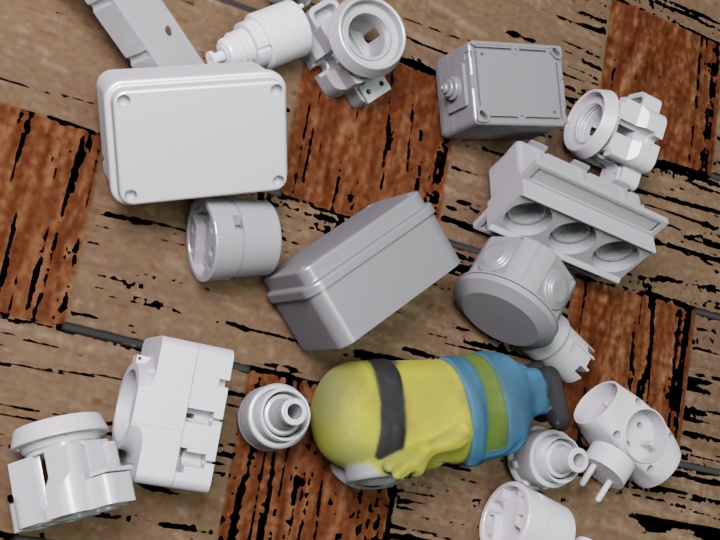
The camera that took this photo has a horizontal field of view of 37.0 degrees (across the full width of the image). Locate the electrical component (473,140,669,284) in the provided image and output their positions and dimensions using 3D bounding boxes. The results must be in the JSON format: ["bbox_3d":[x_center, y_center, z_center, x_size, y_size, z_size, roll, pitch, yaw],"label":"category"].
[{"bbox_3d":[0.158,-0.045,0.813,0.121,0.078,0.063,21,46,-22],"label":"electrical component"}]

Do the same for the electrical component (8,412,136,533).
[{"bbox_3d":[-0.174,0.118,0.637,0.058,0.078,0.057,13,59,-63],"label":"electrical component"}]

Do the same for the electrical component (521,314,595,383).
[{"bbox_3d":[0.150,0.058,0.814,0.046,0.040,0.040,41,68,-22],"label":"electrical component"}]

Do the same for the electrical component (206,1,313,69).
[{"bbox_3d":[-0.069,-0.156,0.737,0.078,0.040,0.040,-27,95,-26],"label":"electrical component"}]

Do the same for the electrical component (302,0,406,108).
[{"bbox_3d":[-0.003,-0.158,0.760,0.058,0.057,0.078,-36,99,-25],"label":"electrical component"}]

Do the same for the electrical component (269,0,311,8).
[{"bbox_3d":[-0.047,-0.218,0.759,0.035,0.035,0.061,12,76,-24],"label":"electrical component"}]

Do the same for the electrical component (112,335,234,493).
[{"bbox_3d":[-0.120,0.090,0.675,0.056,0.050,0.089,14,78,-23],"label":"electrical component"}]

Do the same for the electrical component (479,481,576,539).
[{"bbox_3d":[0.122,0.186,0.776,0.047,0.055,0.055,26,73,-24],"label":"electrical component"}]

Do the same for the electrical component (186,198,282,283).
[{"bbox_3d":[-0.083,-0.021,0.706,0.047,0.055,0.055,-3,85,-29],"label":"electrical component"}]

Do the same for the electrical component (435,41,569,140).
[{"bbox_3d":[0.097,-0.131,0.801,0.096,0.061,0.061,-2,85,-25],"label":"electrical component"}]

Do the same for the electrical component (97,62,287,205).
[{"bbox_3d":[-0.105,-0.087,0.681,0.113,0.057,0.078,-7,113,-19],"label":"electrical component"}]

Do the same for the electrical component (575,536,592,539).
[{"bbox_3d":[0.157,0.251,0.789,0.077,0.044,0.079,-33,98,-25],"label":"electrical component"}]

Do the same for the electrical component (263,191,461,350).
[{"bbox_3d":[0.000,0.000,0.729,0.113,0.078,0.057,-35,101,-25],"label":"electrical component"}]

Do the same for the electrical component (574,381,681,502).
[{"bbox_3d":[0.196,0.139,0.822,0.077,0.044,0.079,45,68,-14],"label":"electrical component"}]

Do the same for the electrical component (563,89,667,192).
[{"bbox_3d":[0.199,-0.108,0.848,0.057,0.058,0.078,21,83,-22],"label":"electrical component"}]

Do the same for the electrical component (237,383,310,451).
[{"bbox_3d":[-0.053,0.095,0.699,0.043,0.062,0.043,6,76,-22],"label":"electrical component"}]

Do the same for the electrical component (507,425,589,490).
[{"bbox_3d":[0.141,0.138,0.786,0.048,0.062,0.048,4,82,-25],"label":"electrical component"}]

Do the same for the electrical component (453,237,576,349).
[{"bbox_3d":[0.112,0.016,0.780,0.080,0.080,0.051,41,63,-15],"label":"electrical component"}]
